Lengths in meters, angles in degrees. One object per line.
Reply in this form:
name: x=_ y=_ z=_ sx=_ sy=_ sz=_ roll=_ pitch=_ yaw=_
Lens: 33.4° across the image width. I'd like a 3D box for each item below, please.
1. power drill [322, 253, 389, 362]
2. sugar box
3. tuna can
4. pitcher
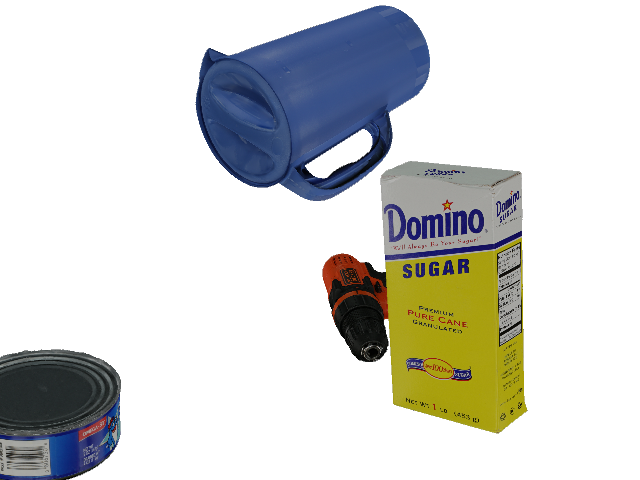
power drill: x=0.103 y=0.063 z=1.141 sx=0.187 sy=0.057 sz=0.184 roll=-5 pitch=29 yaw=-8
sugar box: x=0.092 y=0.037 z=0.739 sx=0.094 sy=0.176 sz=0.048 roll=8 pitch=23 yaw=39
tuna can: x=-0.149 y=0.093 z=0.569 sx=0.086 sy=0.034 sz=0.086 roll=2 pitch=22 yaw=-1
pitcher: x=0.007 y=-0.149 z=1.093 sx=0.145 sy=0.149 sz=0.242 roll=16 pitch=35 yaw=41
